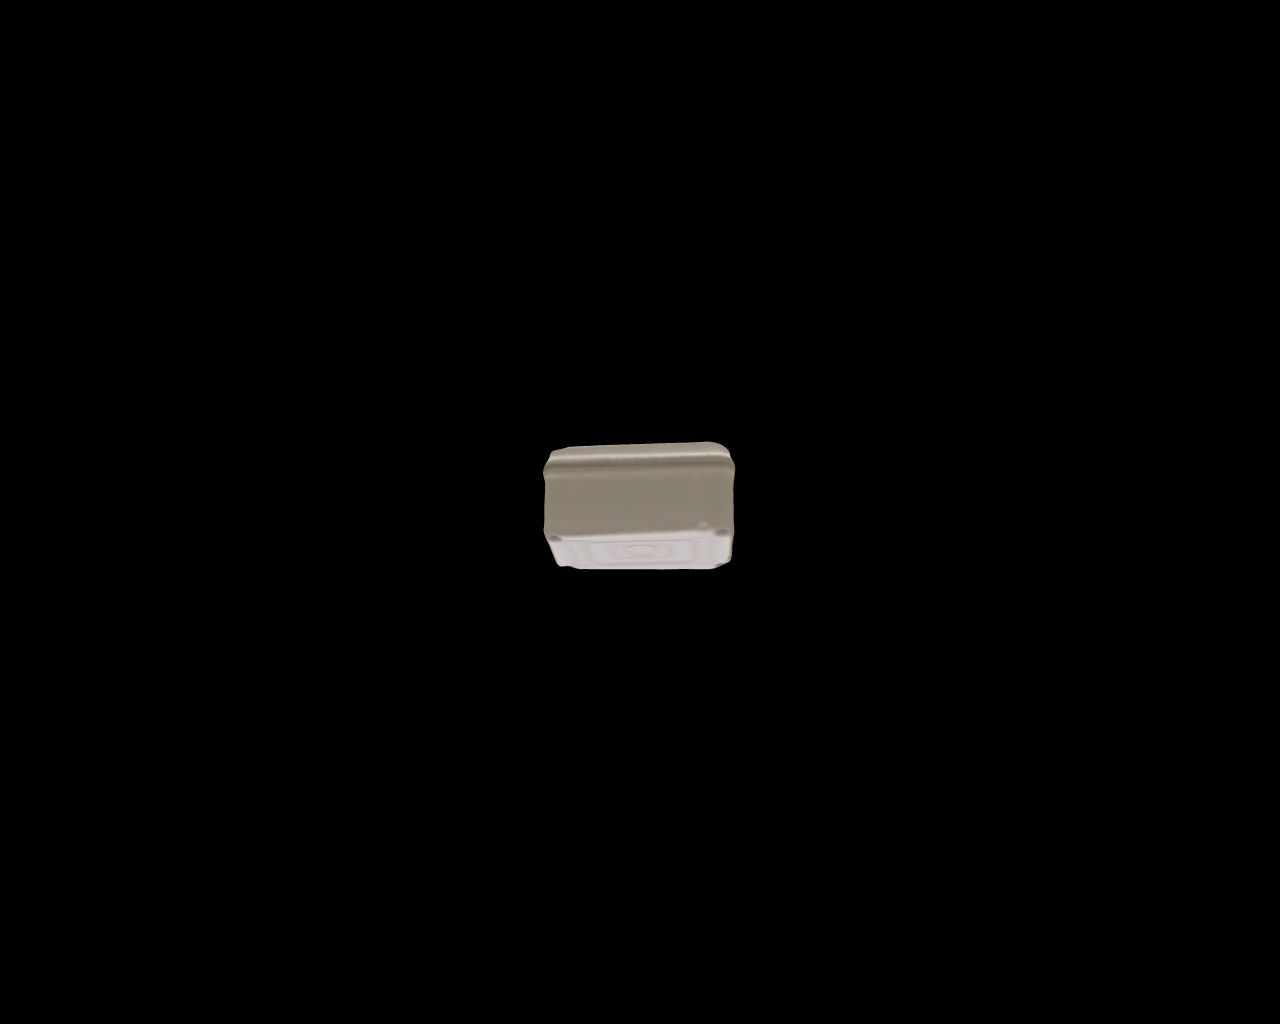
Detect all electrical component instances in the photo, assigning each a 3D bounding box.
[{"bbox_3d":[0.001,-0.003,0.650,0.113,0.057,0.078,-1,-19,2],"label":"electrical component"}]
